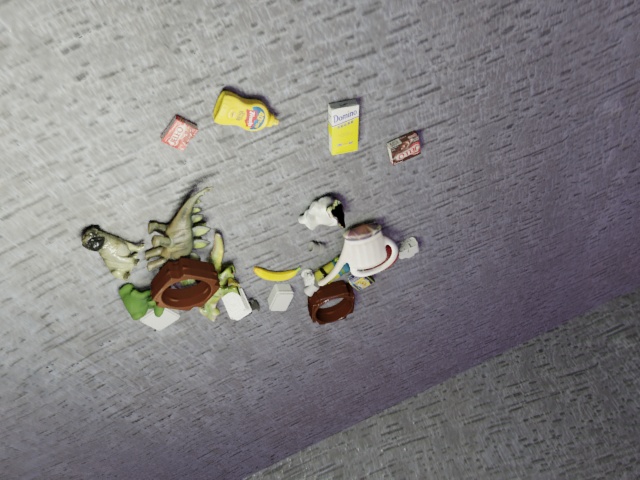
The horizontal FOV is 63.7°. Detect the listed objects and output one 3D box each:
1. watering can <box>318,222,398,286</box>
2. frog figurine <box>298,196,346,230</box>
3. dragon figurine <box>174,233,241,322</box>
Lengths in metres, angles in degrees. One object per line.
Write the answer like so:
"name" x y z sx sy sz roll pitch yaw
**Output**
"watering can" 0.142 0.054 2.030 0.348 0.105 0.220 -17 114 -8
"frog figurine" 0.006 -0.095 1.887 0.159 0.124 0.136 -6 161 37
"dragon figurine" -0.429 0.148 1.922 0.243 0.125 0.401 -13 126 -1
